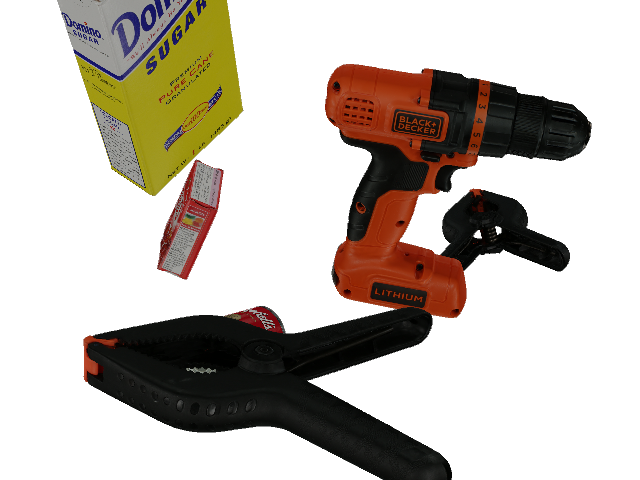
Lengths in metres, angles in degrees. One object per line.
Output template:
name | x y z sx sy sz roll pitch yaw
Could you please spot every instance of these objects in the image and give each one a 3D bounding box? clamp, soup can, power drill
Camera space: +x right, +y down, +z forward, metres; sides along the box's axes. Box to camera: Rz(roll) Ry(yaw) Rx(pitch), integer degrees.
clamp | 0.162 -0.006 0.967 0.120 0.039 0.171 -1 27 11
soup can | -0.096 0.115 1.163 0.069 0.068 0.102 0 9 45
clamp | -0.027 0.073 0.609 0.210 0.036 0.164 9 25 6
power drill | 0.087 -0.034 0.780 0.184 0.188 0.057 11 34 4

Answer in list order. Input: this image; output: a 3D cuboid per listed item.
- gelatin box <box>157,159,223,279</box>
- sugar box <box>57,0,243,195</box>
gelatin box | -0.113 -0.020 0.926 0.030 0.073 0.089 22 24 -13
sugar box | -0.096 -0.114 0.633 0.048 0.093 0.176 33 -25 19
